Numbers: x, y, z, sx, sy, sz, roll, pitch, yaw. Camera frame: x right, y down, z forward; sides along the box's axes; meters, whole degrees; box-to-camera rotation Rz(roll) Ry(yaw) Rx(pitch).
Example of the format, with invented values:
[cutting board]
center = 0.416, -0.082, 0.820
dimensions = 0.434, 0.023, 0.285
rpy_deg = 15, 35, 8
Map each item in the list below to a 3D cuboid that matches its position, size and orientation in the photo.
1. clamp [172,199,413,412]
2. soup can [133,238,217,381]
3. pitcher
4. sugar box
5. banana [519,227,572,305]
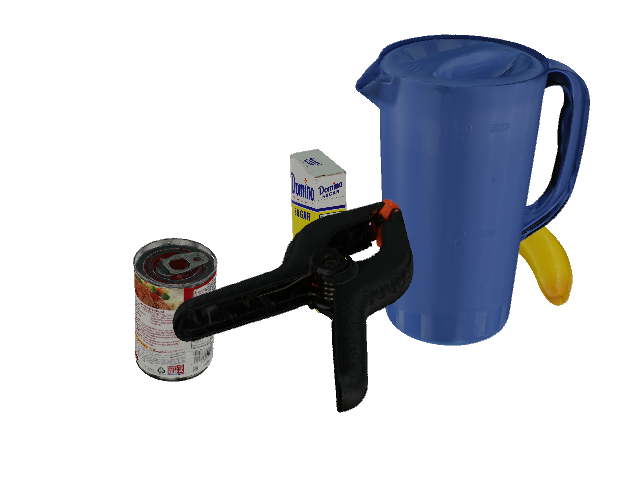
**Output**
[clamp]
center = 0.011, 0.033, 0.630
dimensions = 0.120, 0.039, 0.171
rpy_deg = 32, 48, 25
[soup can]
center = -0.122, 0.059, 0.892
dimensions = 0.068, 0.102, 0.068
rpy_deg = 4, 33, -3
[pitcher]
center = 0.121, -0.040, 0.881
dimensions = 0.149, 0.243, 0.144
rpy_deg = 18, 32, 31
[sugar box]
center = -0.003, -0.012, 1.284
dimensions = 0.048, 0.176, 0.093
rpy_deg = -12, 25, -17
[banana]
center = 0.198, 0.004, 1.071
dimensions = 0.069, 0.037, 0.198
rpy_deg = -34, 38, -13
